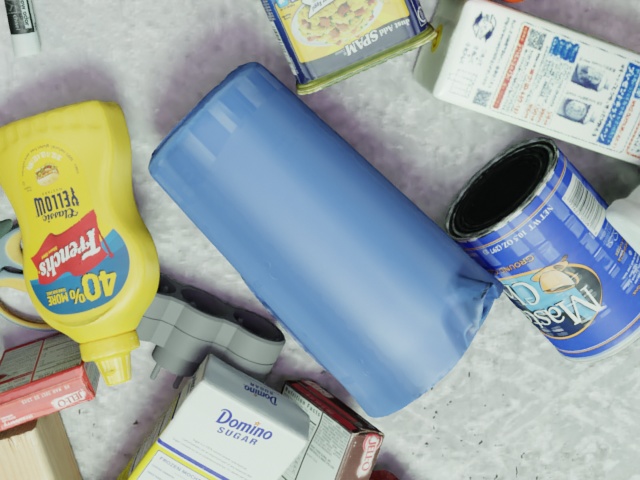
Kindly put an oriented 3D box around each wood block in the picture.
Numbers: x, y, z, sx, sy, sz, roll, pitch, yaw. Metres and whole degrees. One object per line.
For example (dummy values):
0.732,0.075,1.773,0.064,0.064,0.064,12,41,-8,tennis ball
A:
-0.226,0.225,0.820,0.091,0.090,0.206,-14,109,-3,wood block

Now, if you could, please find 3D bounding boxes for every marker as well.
-0.209,-0.185,0.721,0.020,0.020,0.121,-8,110,-4,marker

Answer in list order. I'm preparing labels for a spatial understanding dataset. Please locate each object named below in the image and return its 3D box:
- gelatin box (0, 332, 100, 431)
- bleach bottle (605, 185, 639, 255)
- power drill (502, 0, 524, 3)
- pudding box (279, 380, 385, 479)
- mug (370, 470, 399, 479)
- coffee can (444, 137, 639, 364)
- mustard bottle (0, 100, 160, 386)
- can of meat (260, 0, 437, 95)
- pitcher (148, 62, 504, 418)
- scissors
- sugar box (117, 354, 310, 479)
-0.199,0.099,0.781,0.073,0.089,0.030,-19,109,-1,gelatin box
0.315,-0.077,0.727,0.102,0.068,0.251,41,92,-27,bleach bottle
0.098,-0.263,0.666,0.184,0.057,0.188,17,95,-42,power drill
-0.007,0.177,0.826,0.039,0.090,0.113,11,103,-41,pudding box
0.042,0.248,0.864,0.117,0.093,0.081,-36,104,13,mug
0.176,0.008,0.791,0.103,0.103,0.140,-43,108,8,coffee can
-0.162,0.006,0.738,0.096,0.058,0.191,-14,91,17,mustard bottle
0.014,-0.157,0.710,0.102,0.057,0.084,-23,111,7,can of meat
-0.005,0.001,0.748,0.149,0.145,0.243,-44,96,9,pitcher
-0.263,0.005,0.781,0.201,0.016,0.096,25,102,-14,scissors
-0.092,0.177,0.802,0.093,0.048,0.176,33,111,-12,sugar box
